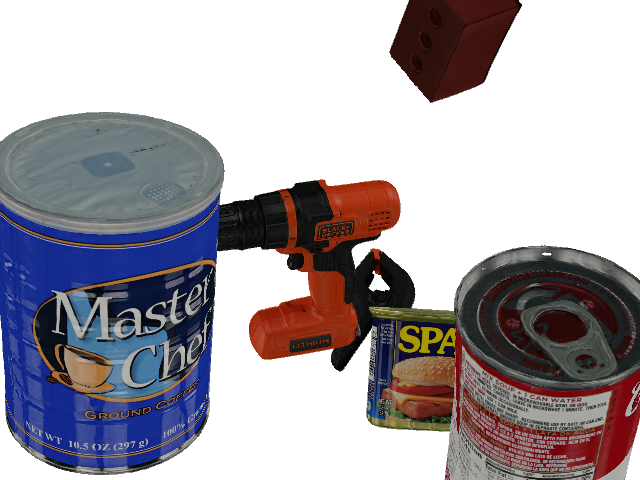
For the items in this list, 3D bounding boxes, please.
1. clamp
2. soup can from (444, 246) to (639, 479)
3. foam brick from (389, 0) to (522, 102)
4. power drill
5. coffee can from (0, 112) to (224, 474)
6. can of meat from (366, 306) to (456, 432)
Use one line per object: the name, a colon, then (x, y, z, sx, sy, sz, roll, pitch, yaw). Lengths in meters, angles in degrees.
clamp: (0.079, 0.079, 1.191, 0.120, 0.171, 0.039, 7, -42, 1)
soup can: (0.079, 0.063, 0.385, 0.068, 0.102, 0.068, -1, 38, 1)
foam brick: (0.089, -0.141, 0.718, 0.051, 0.053, 0.078, -25, -25, -27)
power drill: (-0.024, 0.028, 0.983, 0.184, 0.188, 0.057, -7, 47, -15)
coffee can: (-0.100, 0.024, 0.506, 0.102, 0.140, 0.103, 5, 31, -3)
can of meat: (0.084, 0.093, 0.774, 0.102, 0.084, 0.057, 4, -1, -7)
